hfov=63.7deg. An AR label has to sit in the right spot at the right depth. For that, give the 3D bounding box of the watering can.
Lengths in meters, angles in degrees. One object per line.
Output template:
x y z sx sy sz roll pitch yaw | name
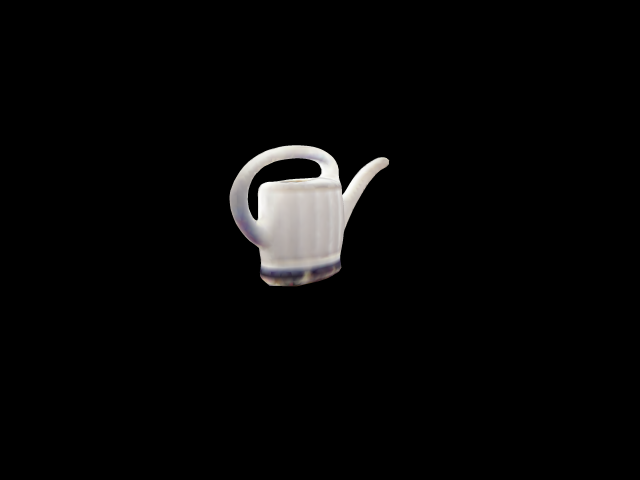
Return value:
0.003 -0.043 0.850 0.349 0.223 0.104 -8 11 -42 | watering can
